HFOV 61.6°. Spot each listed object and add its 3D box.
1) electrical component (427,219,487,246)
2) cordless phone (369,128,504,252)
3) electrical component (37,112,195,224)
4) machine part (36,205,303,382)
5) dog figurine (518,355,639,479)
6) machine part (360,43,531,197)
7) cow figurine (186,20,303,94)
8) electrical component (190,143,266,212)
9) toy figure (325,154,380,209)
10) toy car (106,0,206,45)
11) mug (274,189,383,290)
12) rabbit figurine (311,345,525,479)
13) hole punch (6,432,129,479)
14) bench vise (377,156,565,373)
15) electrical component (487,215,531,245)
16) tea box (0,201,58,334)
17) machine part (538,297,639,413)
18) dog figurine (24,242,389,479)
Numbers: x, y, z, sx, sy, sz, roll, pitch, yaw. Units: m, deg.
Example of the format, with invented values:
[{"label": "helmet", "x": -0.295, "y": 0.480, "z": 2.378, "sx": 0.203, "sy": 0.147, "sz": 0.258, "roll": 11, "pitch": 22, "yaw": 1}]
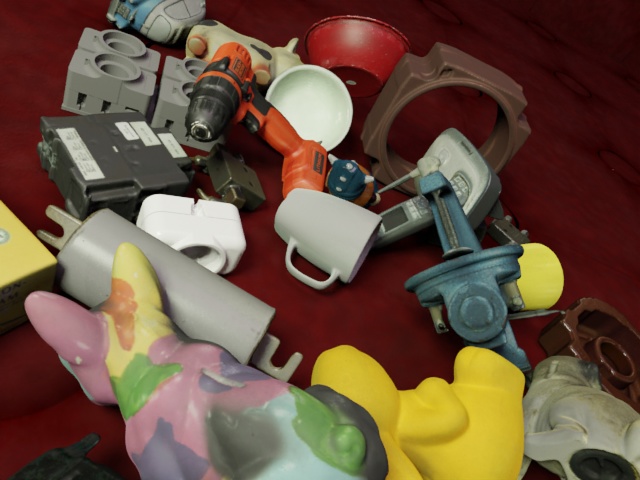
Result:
[{"label": "electrical component", "x": 0.188, "y": -0.015, "z": 0.736, "sx": 0.075, "sy": 0.047, "sz": 0.119, "roll": 8, "pitch": 41, "yaw": -2}, {"label": "cordless phone", "x": 0.127, "y": -0.053, "z": 0.692, "sx": 0.147, "sy": 0.184, "sz": 0.088, "roll": -106, "pitch": 171, "yaw": -51}, {"label": "electrical component", "x": -0.197, "y": -0.072, "z": 0.543, "sx": 0.134, "sy": 0.058, "sz": 0.115, "roll": -14, "pitch": 59, "yaw": -43}, {"label": "machine part", "x": -0.126, "y": 0.049, "z": 0.447, "sx": 0.243, "sy": 0.079, "sz": 0.079, "roll": 32, "pitch": 38, "yaw": -3}, {"label": "dog figurine", "x": 0.257, "y": 0.161, "z": 0.519, "sx": 0.121, "sy": 0.172, "sz": 0.190, "roll": 44, "pitch": 46, "yaw": -2}, {"label": "machine part", "x": 0.176, "y": -0.155, "z": 0.768, "sx": 0.201, "sy": 0.201, "sz": 0.087, "roll": 22, "pitch": 37, "yaw": -13}, {"label": "cow figurine", "x": -0.100, "y": -0.260, "z": 0.794, "sx": 0.195, "sy": 0.085, "sz": 0.127, "roll": 17, "pitch": 47, "yaw": -17}, {"label": "electrical component", "x": -0.107, "y": -0.067, "z": 0.613, "sx": 0.078, "sy": 0.045, "sz": 0.102, "roll": 29, "pitch": 30, "yaw": -55}, {"label": "toy figure", "x": 0.040, "y": -0.065, "z": 0.650, "sx": 0.064, "sy": 0.057, "sz": 0.154, "roll": 4, "pitch": 1, "yaw": 13}, {"label": "toy car", "x": -0.221, "y": -0.340, "z": 0.781, "sx": 0.103, "sy": 0.109, "sz": 0.162, "roll": 49, "pitch": 47, "yaw": -7}, {"label": "mug", "x": -0.001, "y": -0.002, "z": 0.595, "sx": 0.107, "sy": 0.080, "sz": 0.109, "roll": 29, "pitch": 67, "yaw": 12}, {"label": "rabbit figurine", "x": 0.065, "y": 0.157, "z": 0.441, "sx": 0.173, "sy": 0.122, "sz": 0.162, "roll": 29, "pitch": 54, "yaw": -9}, {"label": "hole punch", "x": -0.146, "y": 0.190, "z": 0.290, "sx": 0.116, "sy": 0.092, "sz": 0.142, "roll": 15, "pitch": 33, "yaw": 28}, {"label": "bench vise", "x": 0.155, "y": 0.028, "z": 0.569, "sx": 0.223, "sy": 0.129, "sz": 0.240, "roll": 12, "pitch": 58, "yaw": -60}, {"label": "electrical component", "x": 0.291, "y": -0.007, "z": 0.833, "sx": 0.063, "sy": 0.021, "sz": 0.094, "roll": 45, "pitch": 41, "yaw": 15}, {"label": "tea box", "x": -0.290, "y": -0.001, "z": 0.394, "sx": 0.170, "sy": 0.068, "sz": 0.098, "roll": 40, "pitch": 40, "yaw": 11}, {"label": "machine part", "x": 0.363, "y": 0.158, "z": 0.680, "sx": 0.179, "sy": 0.056, "sz": 0.179, "roll": 18, "pitch": 42, "yaw": -17}, {"label": "dog figurine", "x": -0.082, "y": 0.096, "z": 0.348, "sx": 0.219, "sy": 0.191, "sz": 0.108, "roll": 53, "pitch": 46, "yaw": -4}]
